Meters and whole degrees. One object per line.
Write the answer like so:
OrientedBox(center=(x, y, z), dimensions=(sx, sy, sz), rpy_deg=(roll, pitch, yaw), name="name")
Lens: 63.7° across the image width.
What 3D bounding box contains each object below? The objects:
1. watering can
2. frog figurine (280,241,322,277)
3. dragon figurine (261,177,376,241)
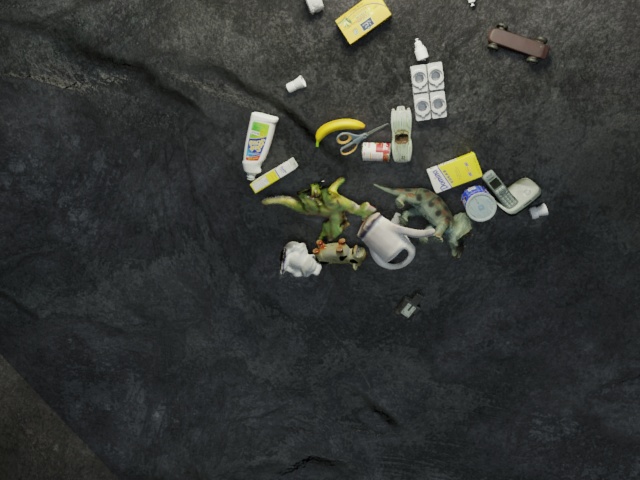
OrientedBox(center=(0.260, -0.014, 1.857), dimensions=(0.106, 0.225, 0.341), rpy_deg=(-45, -5, -35), name="watering can")
OrientedBox(center=(-0.073, 0.077, 1.992), dimensions=(0.159, 0.137, 0.123), rpy_deg=(6, 3, -13), name="frog figurine")
OrientedBox(center=(0.006, -0.097, 1.936), dimensions=(0.409, 0.239, 0.124), rpy_deg=(-13, 21, 13), name="dragon figurine")
